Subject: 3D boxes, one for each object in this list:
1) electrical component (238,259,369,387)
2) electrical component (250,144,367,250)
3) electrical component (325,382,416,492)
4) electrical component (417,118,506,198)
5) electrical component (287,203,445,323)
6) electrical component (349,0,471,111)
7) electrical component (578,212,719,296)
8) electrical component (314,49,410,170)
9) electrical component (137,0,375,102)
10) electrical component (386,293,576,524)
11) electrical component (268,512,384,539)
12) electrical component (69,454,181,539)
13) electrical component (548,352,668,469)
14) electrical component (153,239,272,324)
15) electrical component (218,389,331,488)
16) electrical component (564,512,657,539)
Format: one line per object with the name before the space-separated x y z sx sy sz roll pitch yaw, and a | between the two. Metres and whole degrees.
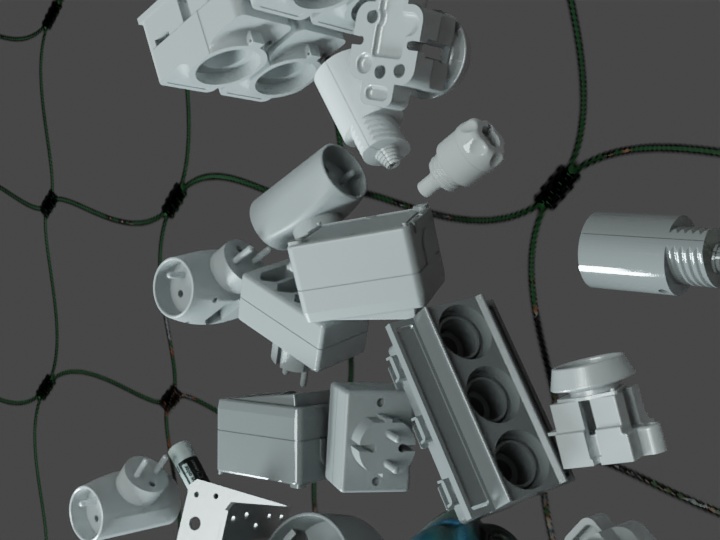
electrical component | -0.042 0.046 0.752 0.083 0.047 0.075 31 124 35
electrical component | -0.030 -0.034 0.745 0.077 0.043 0.079 -33 69 35
electrical component | 0.012 0.109 0.685 0.077 0.047 0.065 -169 82 -73
electrical component | 0.060 -0.066 0.674 0.061 0.035 0.035 -38 67 36
electrical component | 0.000 0.000 0.685 0.096 0.062 0.061 -9 102 19
electrical component | 0.034 -0.140 0.682 0.058 0.057 0.078 16 100 39
electrical component | 0.164 -0.008 0.580 0.081 0.043 0.043 6 93 40
electrical component | 0.005 -0.102 0.715 0.043 0.043 0.081 -40 66 33
electrical component | -0.045 -0.181 0.717 0.186 0.105 0.060 -29 72 36
electrical component | 0.066 0.085 0.648 0.063 0.079 0.121 -49 58 53
electrical component | -0.022 0.216 0.734 0.099 0.064 0.099 -20 59 37
electrical component | -0.176 0.173 0.844 0.043 0.077 0.079 50 120 29
electrical component | 0.135 0.078 0.604 0.066 0.048 0.055 -16 87 39
electrical component | -0.096 0.004 0.777 0.079 0.077 0.043 -36 68 33
electrical component | -0.056 0.112 0.753 0.096 0.062 0.061 0 90 40
electrical component | 0.138 0.175 0.592 0.078 0.057 0.058 50 119 29
